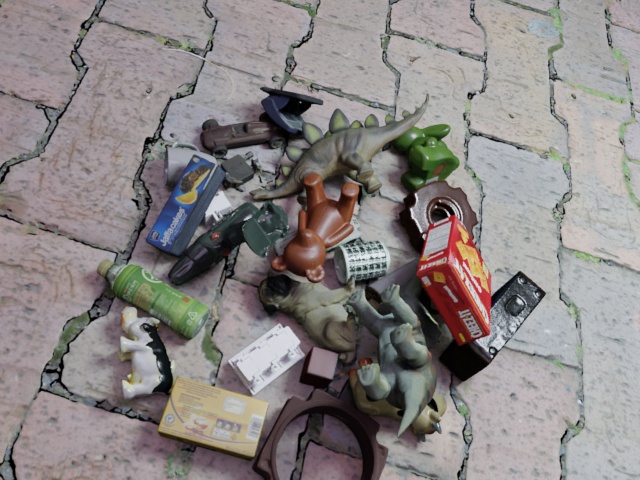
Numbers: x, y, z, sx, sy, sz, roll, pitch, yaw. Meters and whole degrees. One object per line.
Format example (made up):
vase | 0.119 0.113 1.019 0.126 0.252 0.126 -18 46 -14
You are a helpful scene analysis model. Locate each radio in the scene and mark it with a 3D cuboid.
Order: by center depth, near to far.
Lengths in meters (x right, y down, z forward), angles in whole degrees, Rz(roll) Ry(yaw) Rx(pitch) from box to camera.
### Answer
radio | 0.350 0.170 1.083 0.073 0.131 0.229 42 62 12

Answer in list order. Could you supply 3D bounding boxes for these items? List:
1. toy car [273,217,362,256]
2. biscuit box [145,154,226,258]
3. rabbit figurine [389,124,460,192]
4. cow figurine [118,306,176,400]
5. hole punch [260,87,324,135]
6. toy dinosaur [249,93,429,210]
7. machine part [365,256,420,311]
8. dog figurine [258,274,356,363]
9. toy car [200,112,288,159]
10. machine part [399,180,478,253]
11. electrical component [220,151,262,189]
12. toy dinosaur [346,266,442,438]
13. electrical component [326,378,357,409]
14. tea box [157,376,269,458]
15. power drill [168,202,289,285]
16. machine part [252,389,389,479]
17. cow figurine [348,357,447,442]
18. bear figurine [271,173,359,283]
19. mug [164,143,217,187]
toy car | -0.002 -0.003 1.141 0.202 0.056 0.073 -23 70 -21
biscuit box | -0.267 -0.066 1.075 0.059 0.062 0.202 25 82 12
rabbit figurine | 0.242 -0.221 1.274 0.159 0.121 0.170 -25 57 -15
cow figurine | -0.312 0.197 0.965 0.098 0.068 0.167 -3 67 -20
hole punch | -0.069 -0.300 1.249 0.116 0.092 0.142 23 18 28
toy dinosaur | 0.059 -0.196 1.200 0.472 0.105 0.199 -21 66 -7
machine part | 0.180 0.092 1.120 0.243 0.079 0.079 -28 72 -23
dog figurine | -0.025 0.152 1.045 0.191 0.121 0.172 -3 60 2
toy car | -0.174 -0.245 1.234 0.202 0.053 0.089 -13 63 -16
machine part | 0.268 -0.049 1.205 0.179 0.056 0.179 5 72 -16
electrical component | -0.176 -0.155 1.188 0.102 0.045 0.078 -27 73 -23
toy dinosaur | 0.144 0.198 0.906 0.192 0.131 0.405 45 29 -27
electrical component | 0.060 0.294 1.020 0.094 0.021 0.063 31 60 2
tea box | -0.184 0.311 0.934 0.170 0.068 0.098 18 61 -1
power drill | -0.167 0.005 1.032 0.086 0.207 0.232 53 53 -14
machine part | 0.002 0.379 0.929 0.201 0.087 0.201 28 60 4
cow figurine | 0.152 0.296 0.993 0.195 0.085 0.127 15 50 -23
bear figurine | -0.011 -0.021 1.035 0.120 0.131 0.196 18 42 19
mug | -0.279 -0.161 1.158 0.107 0.080 0.110 4 49 -22
